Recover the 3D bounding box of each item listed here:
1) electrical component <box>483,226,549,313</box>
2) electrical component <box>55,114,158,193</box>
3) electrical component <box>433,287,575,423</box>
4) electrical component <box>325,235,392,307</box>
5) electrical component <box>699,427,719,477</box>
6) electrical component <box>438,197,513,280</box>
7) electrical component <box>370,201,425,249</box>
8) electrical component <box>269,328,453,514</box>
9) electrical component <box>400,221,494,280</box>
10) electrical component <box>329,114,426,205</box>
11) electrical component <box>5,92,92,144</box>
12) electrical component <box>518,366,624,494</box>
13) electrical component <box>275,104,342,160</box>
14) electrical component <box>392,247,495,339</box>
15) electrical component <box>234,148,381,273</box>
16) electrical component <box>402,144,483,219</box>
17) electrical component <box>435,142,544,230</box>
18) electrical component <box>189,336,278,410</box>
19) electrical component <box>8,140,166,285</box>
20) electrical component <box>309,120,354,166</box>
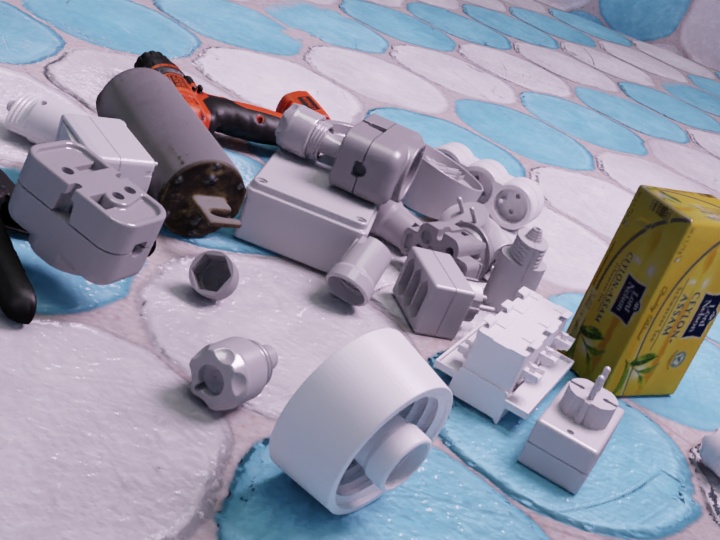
[{"bbox_3d":[0.144,-0.002,0.967,0.043,0.081,0.043,18,24,-8],"label":"electrical component"},{"bbox_3d":[-0.215,-0.083,0.865,0.061,0.061,0.096,2,31,-37],"label":"electrical component"},{"bbox_3d":[0.120,0.062,0.836,0.079,0.063,0.121,30,25,17],"label":"electrical component"},{"bbox_3d":[0.000,0.000,0.873,0.040,0.040,0.046,27,62,13],"label":"electrical component"},{"bbox_3d":[0.289,0.148,0.823,0.035,0.035,0.061,12,18,-21],"label":"electrical component"},{"bbox_3d":[0.108,-0.038,1.024,0.043,0.079,0.077,-36,49,-12],"label":"electrical component"},{"bbox_3d":[0.037,-0.041,1.012,0.046,0.040,0.040,37,28,17],"label":"electrical component"},{"bbox_3d":[0.007,0.095,0.629,0.060,0.108,0.108,42,31,26],"label":"electrical component"},{"bbox_3d":[0.084,-0.014,0.971,0.057,0.058,0.078,-9,34,-45],"label":"electrical component"},{"bbox_3d":[0.019,-0.097,0.952,0.059,0.053,0.095,25,24,9],"label":"electrical component"},{"bbox_3d":[-0.270,-0.127,0.934,0.081,0.043,0.043,24,24,6],"label":"electrical component"},{"bbox_3d":[0.160,0.103,0.768,0.047,0.075,0.083,29,25,17],"label":"electrical component"},{"bbox_3d":[-0.041,-0.119,0.962,0.062,0.043,0.043,27,25,10],"label":"electrical component"},{"bbox_3d":[0.078,0.022,0.904,0.077,0.047,0.065,12,27,-24],"label":"electrical component"},{"bbox_3d":[-0.043,-0.051,0.946,0.109,0.056,0.108,22,24,0],"label":"electrical component"},{"bbox_3d":[0.080,-0.095,1.127,0.099,0.064,0.099,18,25,-8],"label":"electrical component"},{"bbox_3d":[0.142,-0.097,1.197,0.138,0.052,0.074,30,25,17],"label":"electrical component"},{"bbox_3d":[-0.078,0.064,0.696,0.043,0.043,0.062,32,25,22],"label":"electrical component"},{"bbox_3d":[-0.186,-0.036,0.725,0.095,0.059,0.054,37,26,14],"label":"electrical component"},{"bbox_3d":[-0.007,-0.098,1.066,0.108,0.060,0.108,18,24,-8],"label":"electrical component"}]
